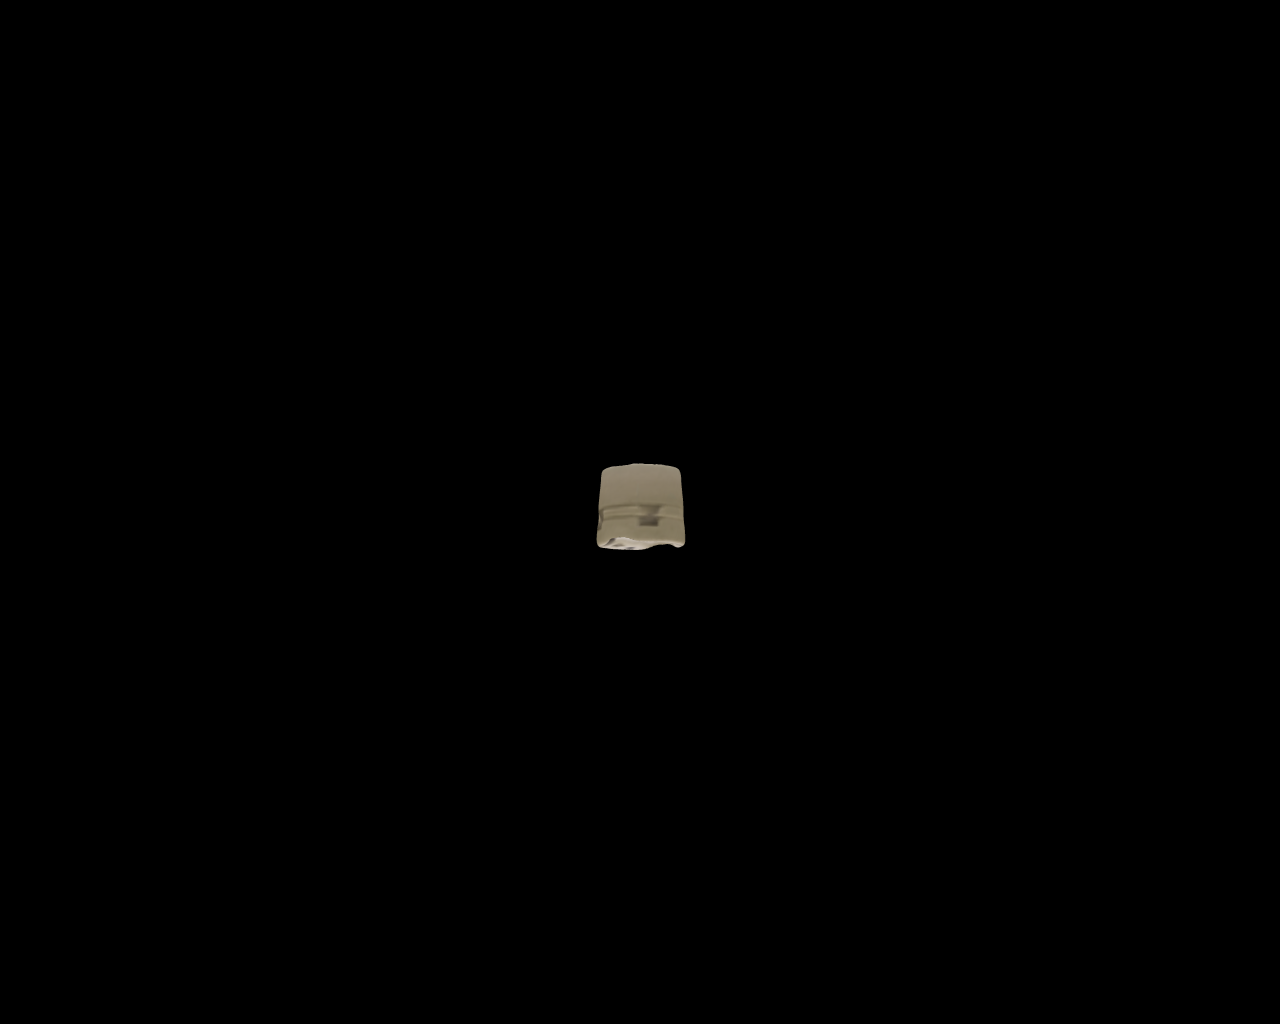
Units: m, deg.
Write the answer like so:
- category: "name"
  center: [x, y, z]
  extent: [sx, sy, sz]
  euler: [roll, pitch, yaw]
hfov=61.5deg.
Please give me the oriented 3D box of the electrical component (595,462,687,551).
- category: "electrical component"
  center: [0.001, -0.003, 0.650]
  extent: [0.055, 0.047, 0.055]
  euler: [0, -8, 0]
